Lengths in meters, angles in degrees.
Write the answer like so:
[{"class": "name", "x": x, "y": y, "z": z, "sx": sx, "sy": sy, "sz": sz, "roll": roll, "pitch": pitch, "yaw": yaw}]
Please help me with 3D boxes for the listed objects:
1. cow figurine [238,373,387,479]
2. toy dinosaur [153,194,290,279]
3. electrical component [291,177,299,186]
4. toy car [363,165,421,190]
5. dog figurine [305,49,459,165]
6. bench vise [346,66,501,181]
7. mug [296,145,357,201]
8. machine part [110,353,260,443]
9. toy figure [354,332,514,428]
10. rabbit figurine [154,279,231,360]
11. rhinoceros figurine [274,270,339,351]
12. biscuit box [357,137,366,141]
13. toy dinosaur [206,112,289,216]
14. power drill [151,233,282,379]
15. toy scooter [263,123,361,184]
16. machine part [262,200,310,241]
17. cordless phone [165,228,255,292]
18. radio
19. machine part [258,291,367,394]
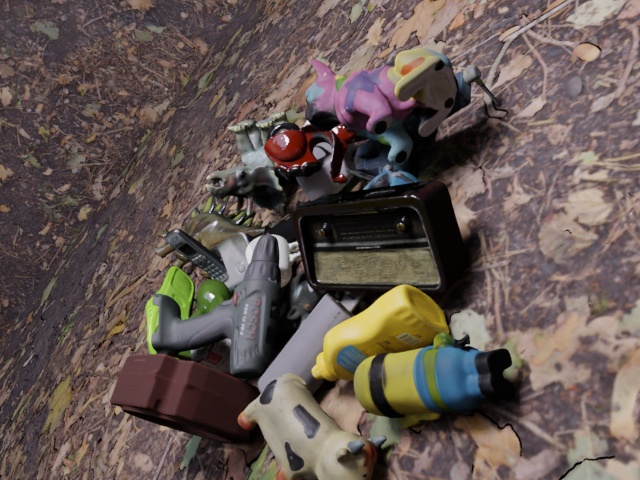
[{"class": "cow figurine", "x": -0.004, "y": 0.247, "z": 0.661, "sx": 0.195, "sy": 0.085, "sz": 0.127, "roll": 45, "pitch": 107, "yaw": 37}, {"class": "toy dinosaur", "x": -0.253, "y": -0.015, "z": 1.264, "sx": 0.472, "sy": 0.105, "sz": 0.198, "roll": 7, "pitch": 61, "yaw": 45}, {"class": "electrical component", "x": -0.028, "y": -0.156, "z": 1.123, "sx": 0.048, "sy": 0.074, "sz": 0.119, "roll": -33, "pitch": 34, "yaw": 33}, {"class": "toy car", "x": 0.108, "y": -0.047, "z": 0.817, "sx": 0.161, "sy": 0.109, "sz": 0.103, "roll": -40, "pitch": 9, "yaw": 43}, {"class": "dog figurine", "x": 0.074, "y": -0.225, "z": 0.803, "sx": 0.191, "sy": 0.108, "sz": 0.219, "roll": -47, "pitch": 49, "yaw": 7}, {"class": "bench vise", "x": 0.155, "y": -0.194, "z": 0.869, "sx": 0.241, "sy": 0.128, "sz": 0.223, "roll": -24, "pitch": 45, "yaw": 47}, {"class": "mug", "x": 0.013, "y": -0.133, "z": 1.021, "sx": 0.107, "sy": 0.109, "sz": 0.081, "roll": -32, "pitch": -1, "yaw": 13}, {"class": "machine part", "x": -0.205, "y": 0.250, "z": 0.838, "sx": 0.201, "sy": 0.201, "sz": 0.087, "roll": -15, "pitch": 52, "yaw": 46}, {"class": "toy figure", "x": 0.119, "y": 0.153, "z": 0.600, "sx": 0.180, "sy": 0.089, "sz": 0.082, "roll": -23, "pitch": 37, "yaw": 45}, {"class": "rabbit figurine", "x": -0.223, "y": 0.151, "z": 1.039, "sx": 0.159, "sy": 0.121, "sz": 0.170, "roll": -6, "pitch": 58, "yaw": 43}, {"class": "rhinoceros figurine", "x": -0.049, "y": 0.112, "z": 0.886, "sx": 0.190, "sy": 0.073, "sz": 0.112, "roll": -43, "pitch": 31, "yaw": 19}, {"class": "biscuit box", "x": 0.075, "y": -0.240, "z": 1.073, "sx": 0.203, "sy": 0.062, "sz": 0.059, "roll": 1, "pitch": 60, "yaw": 54}, {"class": "toy dinosaur", "x": -0.113, "y": -0.176, "z": 1.190, "sx": 0.131, "sy": 0.192, "sz": 0.405, "roll": -6, "pitch": 17, "yaw": 15}, {"class": "power drill", "x": -0.159, "y": 0.109, "z": 0.860, "sx": 0.207, "sy": 0.086, "sz": 0.232, "roll": -8, "pitch": 65, "yaw": 8}, {"class": "toy scooter", "x": -0.009, "y": -0.151, "z": 0.956, "sx": 0.184, "sy": 0.075, "sz": 0.135, "roll": -12, "pitch": 69, "yaw": 10}, {"class": "machine part", "x": -0.059, "y": -0.028, "z": 1.073, "sx": 0.139, "sy": 0.039, "sz": 0.084, "roll": -30, "pitch": 46, "yaw": 31}, {"class": "cordless phone", "x": -0.209, "y": 0.018, "z": 1.089, "sx": 0.147, "sy": 0.184, "sz": 0.089, "roll": -26, "pitch": 36, "yaw": 39}, {"class": "radio", "x": 0.074, "y": -0.002, "z": 0.734, "sx": 0.230, "sy": 0.131, "sz": 0.073, "roll": -4, "pitch": 18, "yaw": 39}, {"class": "machine part", "x": -0.011, "y": 0.165, "z": 0.779, "sx": 0.243, "sy": 0.079, "sz": 0.079, "roll": -51, "pitch": 31, "yaw": 3}]
